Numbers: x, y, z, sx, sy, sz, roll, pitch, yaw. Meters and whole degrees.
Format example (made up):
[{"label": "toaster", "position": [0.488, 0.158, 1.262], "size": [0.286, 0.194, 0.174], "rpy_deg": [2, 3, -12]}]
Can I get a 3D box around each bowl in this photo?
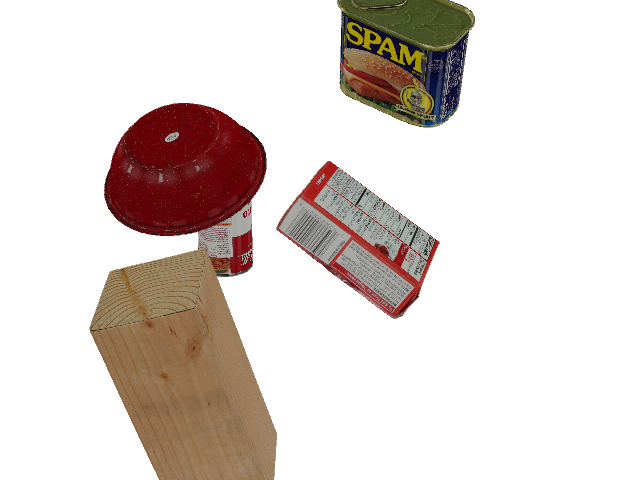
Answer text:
[{"label": "bowl", "position": [-0.135, -0.081, 1.015], "size": [0.162, 0.162, 0.055], "rpy_deg": [0, -41, 12]}]

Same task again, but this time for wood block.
[{"label": "wood block", "position": [-0.109, 0.124, 0.903], "size": [0.090, 0.206, 0.091], "rpy_deg": [-13, 29, 9]}]

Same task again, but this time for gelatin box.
[{"label": "gelatin box", "position": [0.024, -0.002, 0.634], "size": [0.089, 0.030, 0.073], "rpy_deg": [37, 25, -2]}]

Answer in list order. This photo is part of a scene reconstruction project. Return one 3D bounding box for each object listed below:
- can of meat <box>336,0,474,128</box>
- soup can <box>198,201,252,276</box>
[{"label": "can of meat", "position": [0.062, -0.143, 0.817], "size": [0.102, 0.084, 0.057], "rpy_deg": [28, 54, 23]}, {"label": "soup can", "position": [-0.117, -0.016, 1.292], "size": [0.068, 0.102, 0.068], "rpy_deg": [1, 25, 0]}]
